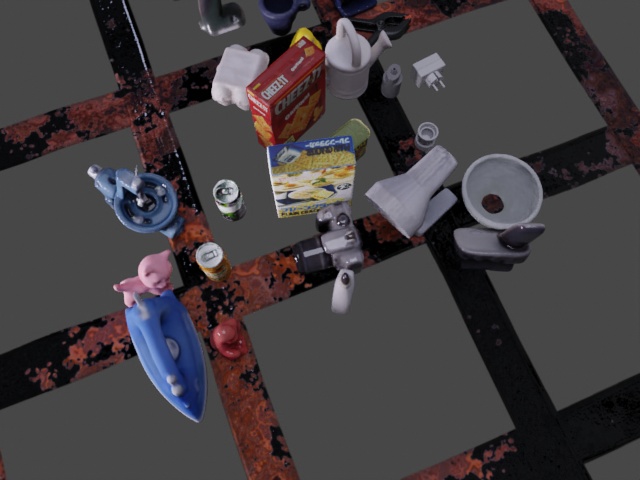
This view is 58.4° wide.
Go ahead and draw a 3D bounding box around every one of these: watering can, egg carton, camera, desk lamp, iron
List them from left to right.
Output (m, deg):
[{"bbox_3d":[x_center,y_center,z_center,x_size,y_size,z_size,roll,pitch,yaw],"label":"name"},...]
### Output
[{"bbox_3d":[-0.280,0.213,1.054,0.119,0.141,0.258,-26,73,-9],"label":"iron"},{"bbox_3d":[-0.179,-0.368,1.289,0.107,0.069,0.150,13,72,4],"label":"egg carton"},{"bbox_3d":[0.011,0.004,1.148,0.137,0.101,0.143,-15,72,-5],"label":"camera"},{"bbox_3d":[0.067,-0.403,1.237,0.173,0.194,0.101,-41,76,-13],"label":"watering can"},{"bbox_3d":[0.186,-0.087,1.121,0.203,0.213,0.118,-42,76,-13],"label":"desk lamp"}]

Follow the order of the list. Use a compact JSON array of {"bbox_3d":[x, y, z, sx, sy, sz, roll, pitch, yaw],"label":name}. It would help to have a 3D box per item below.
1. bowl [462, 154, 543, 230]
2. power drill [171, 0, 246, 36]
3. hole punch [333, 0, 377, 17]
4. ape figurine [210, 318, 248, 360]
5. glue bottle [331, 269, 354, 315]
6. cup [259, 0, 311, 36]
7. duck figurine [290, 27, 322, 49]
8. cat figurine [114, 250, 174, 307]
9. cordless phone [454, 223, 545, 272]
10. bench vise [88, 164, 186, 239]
[{"bbox_3d":[0.371,-0.091,1.197,0.167,0.075,0.167,0,71,0],"label":"bowl"},{"bbox_3d":[-0.227,-0.565,1.282,0.230,0.208,0.075,-22,73,-8],"label":"power drill"},{"bbox_3d":[0.075,-0.604,1.359,0.109,0.091,0.101,-27,73,-9],"label":"hole punch"},{"bbox_3d":[-0.175,0.185,1.091,0.076,0.092,0.078,13,72,4],"label":"ape figurine"},{"bbox_3d":[0.046,0.089,1.082,0.037,0.173,0.078,10,71,3],"label":"glue bottle"},{"bbox_3d":[-0.080,-0.525,1.330,0.118,0.095,0.091,-6,71,-2],"label":"cup"},{"bbox_3d":[-0.033,-0.449,1.309,0.077,0.086,0.104,-8,71,-3],"label":"duck figurine"},{"bbox_3d":[-0.337,0.073,1.114,0.128,0.118,0.067,-24,73,-8],"label":"cat figurine"},{"bbox_3d":[0.344,-0.006,1.110,0.147,0.185,0.094,-1,71,-1],"label":"cordless phone"},{"bbox_3d":[-0.377,-0.088,1.114,0.207,0.220,0.121,14,72,4],"label":"bench vise"}]
